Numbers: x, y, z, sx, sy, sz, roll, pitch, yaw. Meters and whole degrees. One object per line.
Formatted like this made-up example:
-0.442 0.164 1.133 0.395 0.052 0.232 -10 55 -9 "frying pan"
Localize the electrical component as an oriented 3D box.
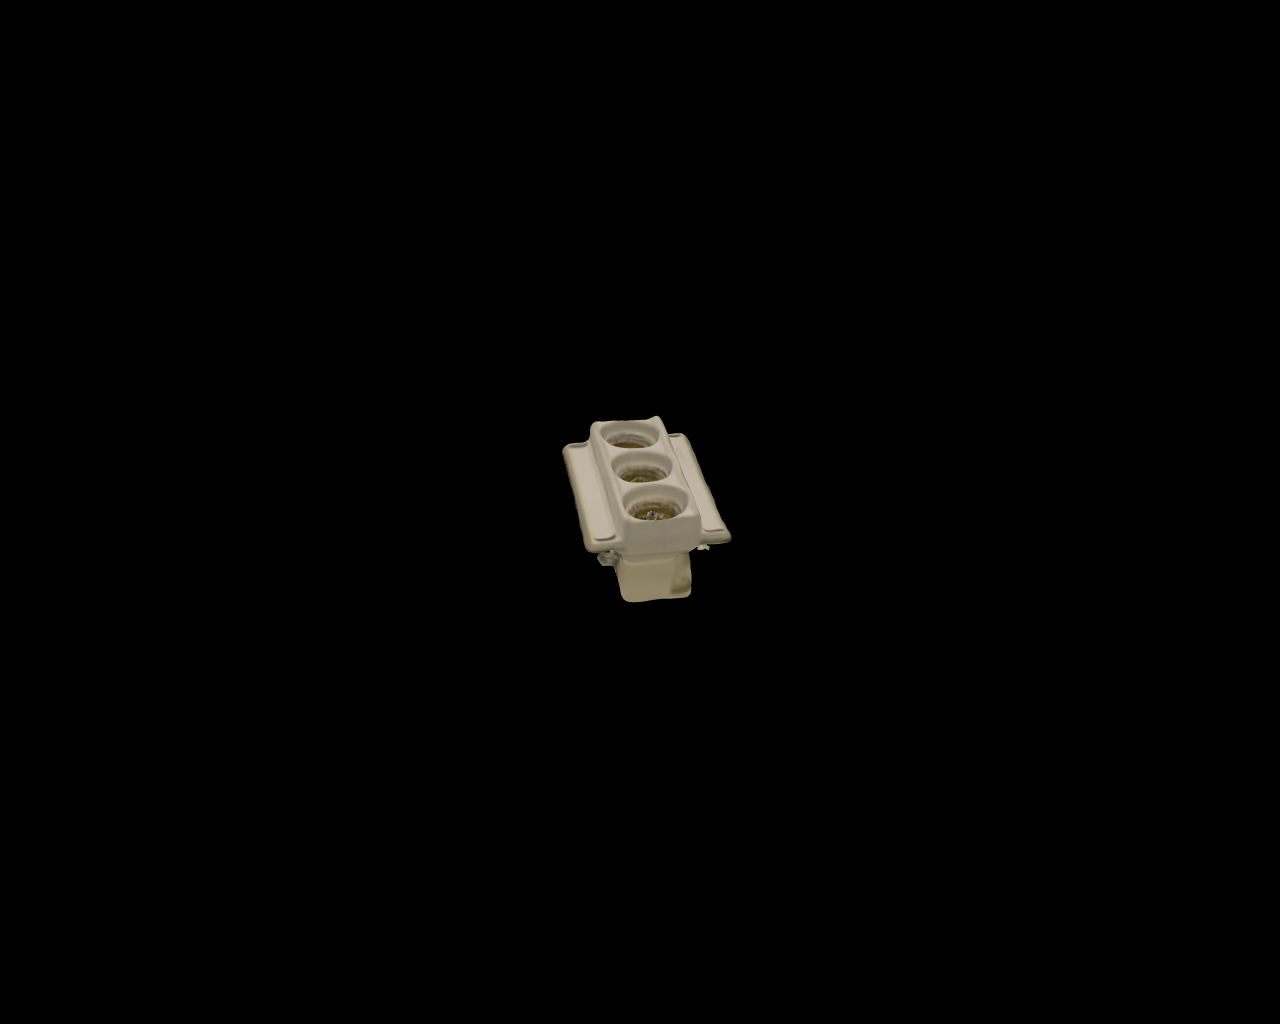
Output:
0.001 -0.003 0.650 0.079 0.063 0.121 -6 33 -9 "electrical component"
